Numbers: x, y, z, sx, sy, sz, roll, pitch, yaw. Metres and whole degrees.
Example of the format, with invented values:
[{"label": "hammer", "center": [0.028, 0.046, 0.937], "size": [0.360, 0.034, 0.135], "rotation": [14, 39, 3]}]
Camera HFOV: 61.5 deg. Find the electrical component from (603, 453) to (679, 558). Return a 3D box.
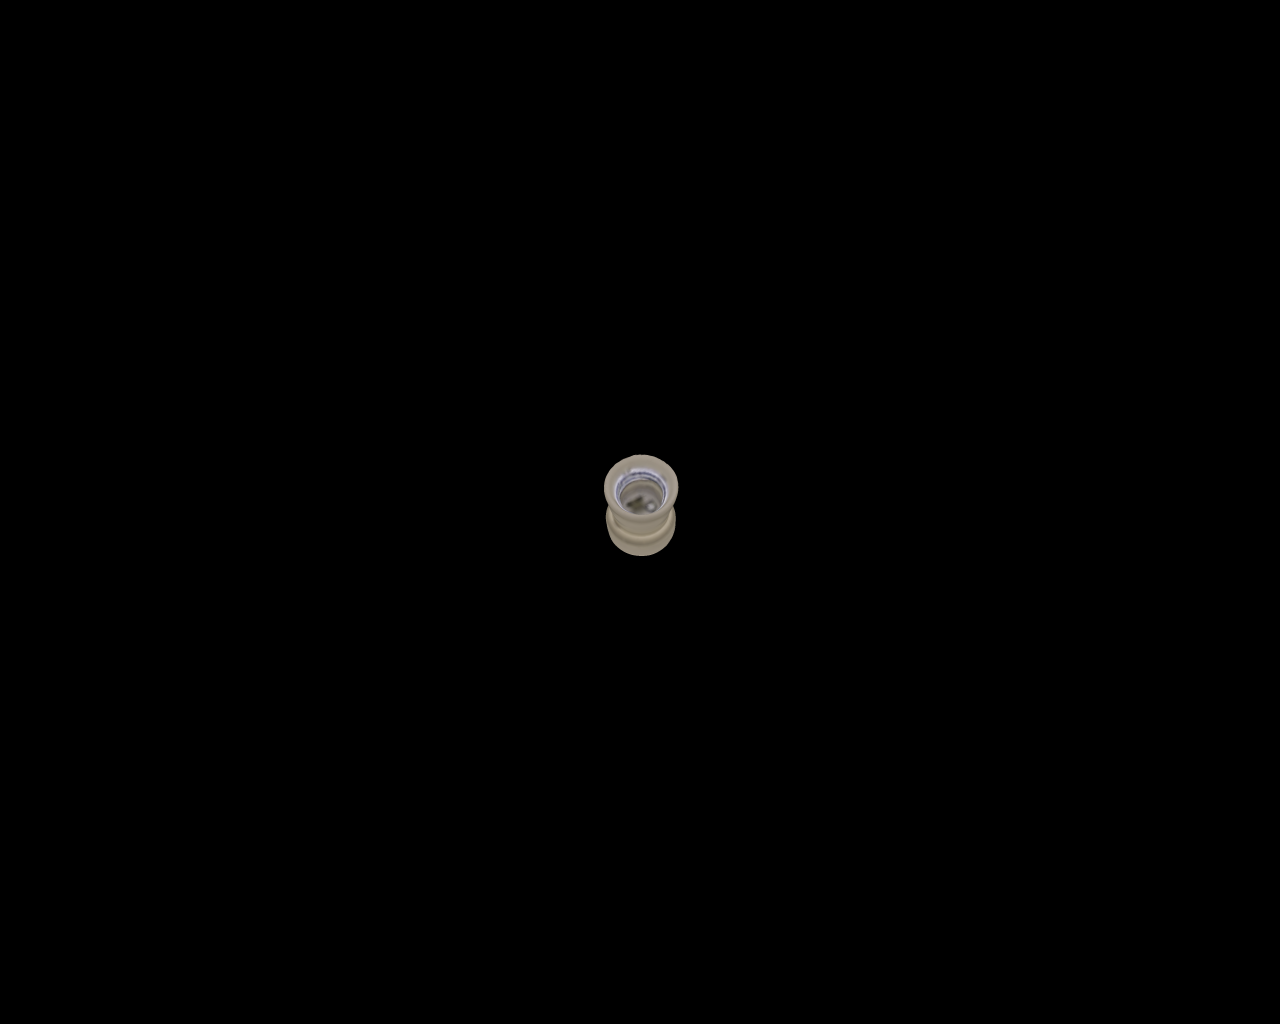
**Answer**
[{"label": "electrical component", "center": [0.001, -0.003, 0.650], "size": [0.045, 0.045, 0.055], "rotation": [0, -29, 0]}]
